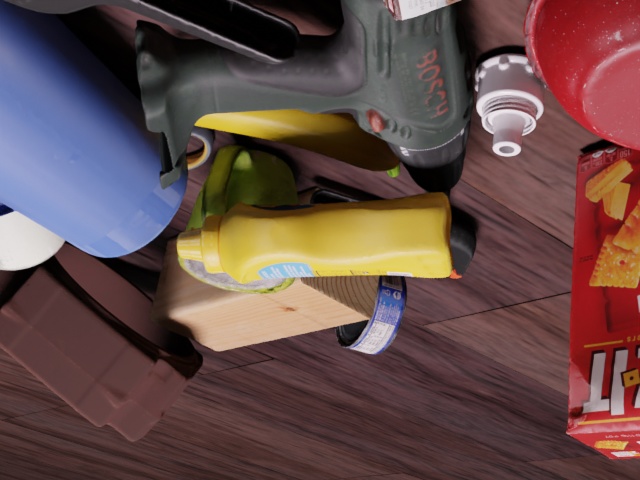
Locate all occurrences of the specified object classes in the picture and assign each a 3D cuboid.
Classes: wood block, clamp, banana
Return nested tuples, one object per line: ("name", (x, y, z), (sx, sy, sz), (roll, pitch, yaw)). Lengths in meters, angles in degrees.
("wood block", (-0.050, 0.033, 0.966), (0.090, 0.090, 0.207), (30, 149, -36))
("clamp", (-0.123, -0.149, 0.524), (0.210, 0.036, 0.164), (12, 160, 16))
("banana", (-0.020, -0.080, 0.770), (0.197, 0.037, 0.070), (16, 153, -16))
("clamp", (0.087, -0.011, 0.883), (0.120, 0.039, 0.171), (-4, 159, 42))

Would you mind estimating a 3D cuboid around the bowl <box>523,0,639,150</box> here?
("bowl", (0.195, -0.099, 0.603), (0.162, 0.055, 0.162), (8, 145, 5))

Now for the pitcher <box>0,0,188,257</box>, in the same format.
("pitcher", (-0.203, -0.077, 0.703), (0.149, 0.145, 0.242), (-7, 150, 28))

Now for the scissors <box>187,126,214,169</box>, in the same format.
("scissors", (-0.153, -0.060, 0.886), (0.096, 0.016, 0.202), (21, 152, -22))

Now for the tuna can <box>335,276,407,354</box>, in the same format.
("tuna can", (0.047, 0.064, 1.003), (0.033, 0.086, 0.086), (17, 155, -20))

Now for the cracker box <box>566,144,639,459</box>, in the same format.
("cracker box", (0.249, 0.027, 0.698), (0.164, 0.213, 0.072), (-15, 147, 42))

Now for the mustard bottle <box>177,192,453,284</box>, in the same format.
("mustard bottle", (-0.005, 0.000, 0.741), (0.192, 0.058, 0.096), (-3, 177, 9))

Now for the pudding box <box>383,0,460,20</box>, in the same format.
("pudding box", (0.077, -0.162, 0.512), (0.113, 0.039, 0.090), (-21, 152, 1))
